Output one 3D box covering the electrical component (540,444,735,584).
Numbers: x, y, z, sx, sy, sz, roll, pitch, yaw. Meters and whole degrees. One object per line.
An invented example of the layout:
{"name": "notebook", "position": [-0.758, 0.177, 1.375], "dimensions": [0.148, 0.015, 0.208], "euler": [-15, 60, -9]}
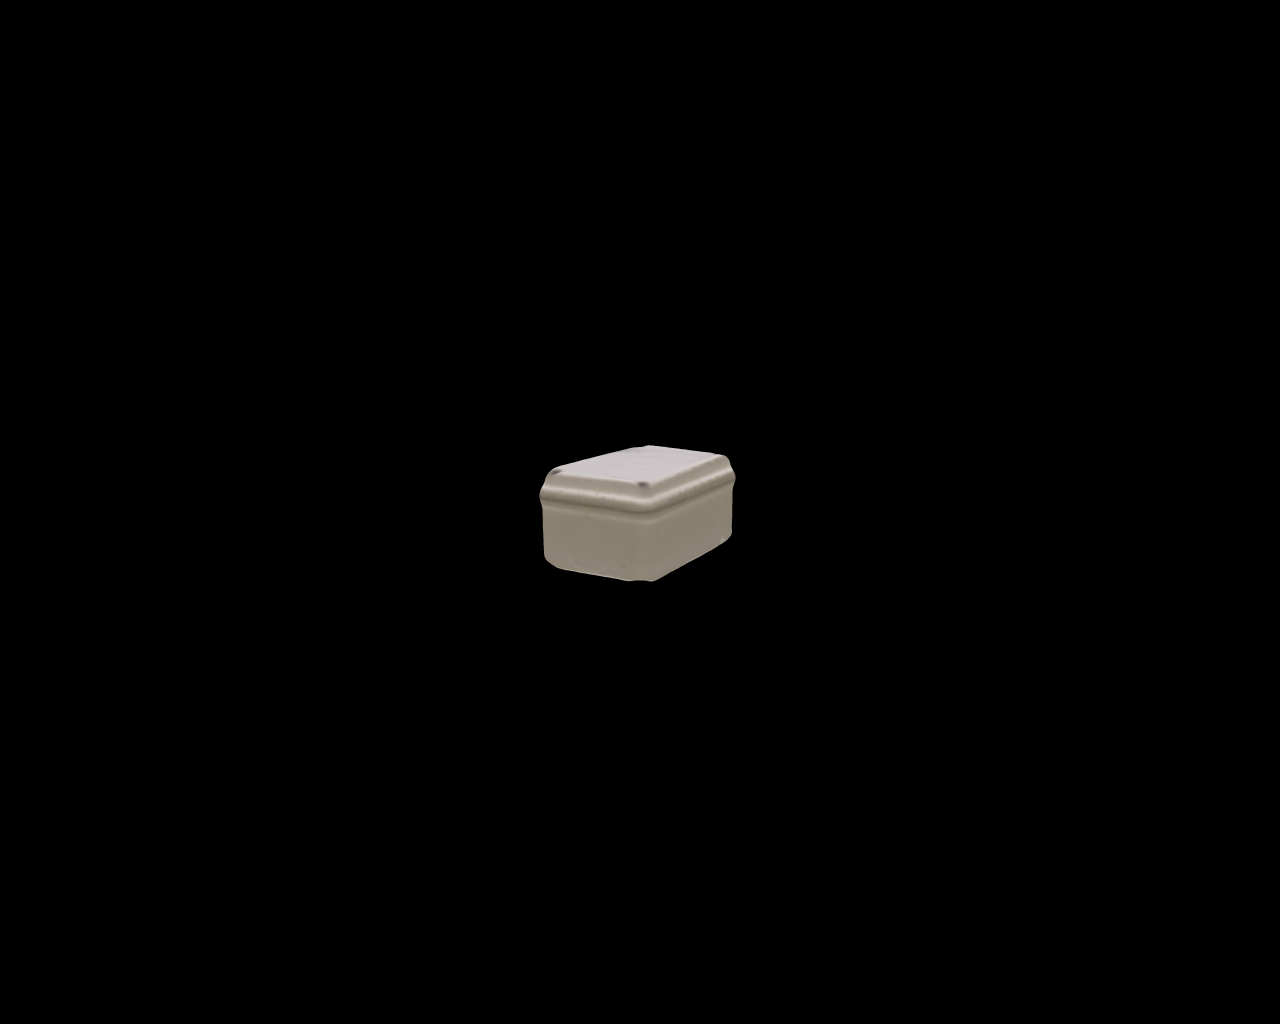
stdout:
{"name": "electrical component", "position": [0.001, -0.003, 0.650], "dimensions": [0.078, 0.057, 0.113], "euler": [8, 16, 31]}
